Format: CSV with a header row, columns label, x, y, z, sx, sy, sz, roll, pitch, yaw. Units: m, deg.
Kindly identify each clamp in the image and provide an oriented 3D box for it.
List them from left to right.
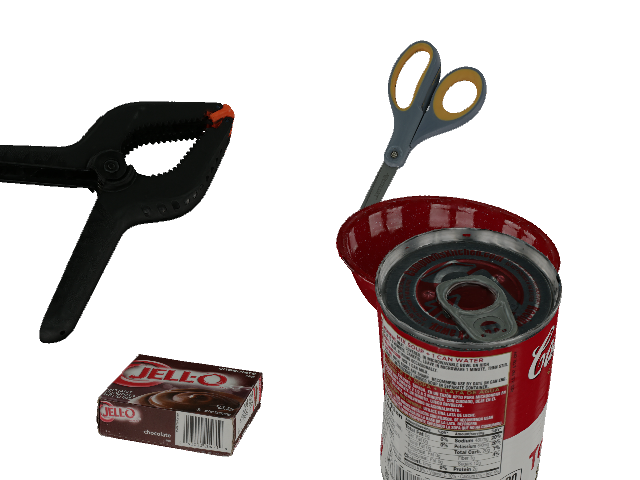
label,x,y,z,sx,sy,sz,roll,pitch,yaw
clamp,-0.142,-0.031,0.726,0.209,0.165,0.036,-24,-21,-23

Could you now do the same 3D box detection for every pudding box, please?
label,x,y,z,sx,sy,sz,roll,pitch,yaw
pudding box,-0.111,0.131,0.862,0.113,0.039,0.090,9,19,9

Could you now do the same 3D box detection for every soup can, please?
label,x,y,z,sx,sy,sz,roll,pitch,yaw
soup can,0.056,0.056,0.420,0.068,0.102,0.068,-2,37,1

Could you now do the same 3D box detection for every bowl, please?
label,x,y,z,sx,sy,sz,roll,pitch,yaw
bowl,0.091,0.026,0.785,0.162,0.055,0.162,2,29,-1

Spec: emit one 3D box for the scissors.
label,x,y,z,sx,sy,sz,roll,pitch,yaw
scissors,0.086,-0.078,0.929,0.096,0.202,0.016,9,-11,18
